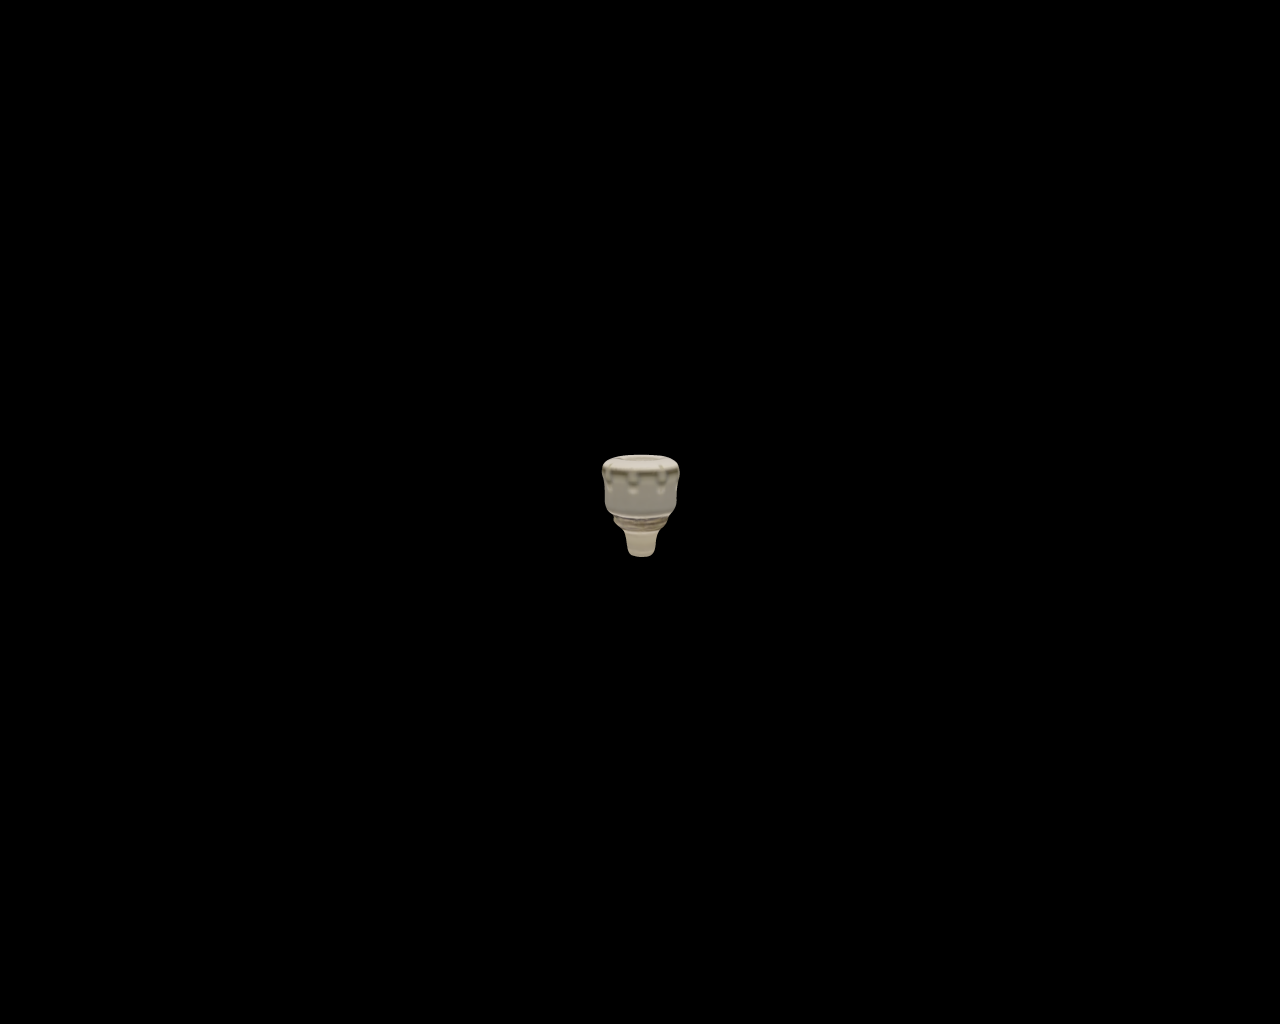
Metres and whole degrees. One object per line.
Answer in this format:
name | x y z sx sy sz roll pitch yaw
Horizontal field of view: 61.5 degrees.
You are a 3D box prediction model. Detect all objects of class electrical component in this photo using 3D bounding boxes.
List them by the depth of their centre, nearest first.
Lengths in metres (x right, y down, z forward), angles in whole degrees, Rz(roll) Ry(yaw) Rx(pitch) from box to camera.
electrical component | 0.001 -0.003 0.650 0.048 0.062 0.048 0 11 0
